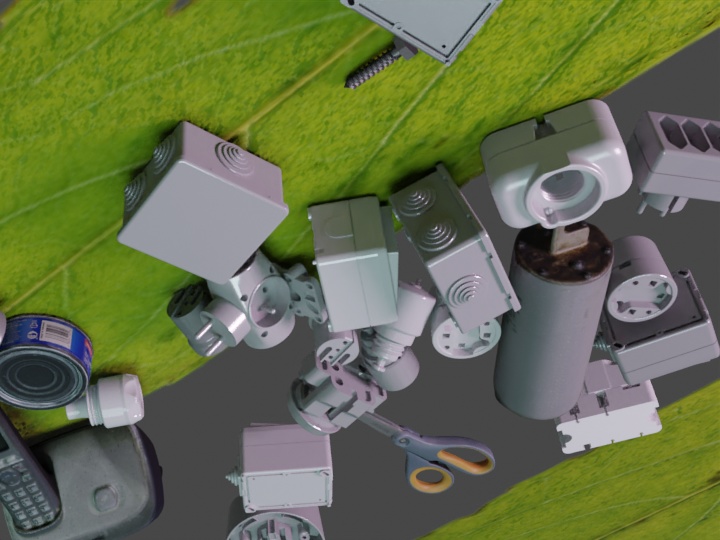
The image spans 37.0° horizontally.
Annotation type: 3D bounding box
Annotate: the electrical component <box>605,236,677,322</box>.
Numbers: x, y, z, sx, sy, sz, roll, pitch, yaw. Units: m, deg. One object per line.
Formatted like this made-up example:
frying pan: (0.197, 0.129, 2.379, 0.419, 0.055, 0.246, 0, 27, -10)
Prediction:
electrical component: (0.218, 0.006, 0.856, 0.055, 0.047, 0.055, -4, 136, -4)

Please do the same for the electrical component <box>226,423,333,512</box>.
electrical component: (-0.074, 0.177, 0.982, 0.096, 0.061, 0.061, -3, 136, -5)

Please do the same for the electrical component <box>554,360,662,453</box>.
electrical component: (0.217, 0.119, 0.966, 0.089, 0.055, 0.050, -15, 136, 8)

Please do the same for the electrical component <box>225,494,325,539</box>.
electrical component: (-0.084, 0.260, 1.063, 0.099, 0.064, 0.099, -4, 136, -4)

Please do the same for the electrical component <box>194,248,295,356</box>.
electrical component: (-0.094, 0.031, 0.817, 0.044, 0.079, 0.077, 18, 145, 40)

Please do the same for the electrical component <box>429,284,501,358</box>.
electrical component: (0.082, 0.036, 0.868, 0.055, 0.047, 0.055, -4, 136, -4)

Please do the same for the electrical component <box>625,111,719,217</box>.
electrical component: (0.226, -0.068, 0.781, 0.066, 0.047, 0.076, 6, 135, -14)

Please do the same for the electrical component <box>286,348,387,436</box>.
electrical component: (-0.025, 0.105, 0.918, 0.078, 0.058, 0.057, 28, 123, -31)

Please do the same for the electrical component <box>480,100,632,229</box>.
electrical component: (0.139, -0.071, 0.757, 0.095, 0.059, 0.053, -19, 135, 11)

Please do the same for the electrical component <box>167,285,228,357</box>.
electrical component: (-0.126, 0.039, 0.850, 0.040, 0.040, 0.046, -23, 129, 15)

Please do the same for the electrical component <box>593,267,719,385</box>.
electrical component: (0.242, 0.052, 0.896, 0.096, 0.061, 0.061, -21, 135, 13)

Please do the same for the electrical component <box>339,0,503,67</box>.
electrical component: (0.031, -0.179, 0.635, 0.096, 0.061, 0.061, 27, 127, -20)

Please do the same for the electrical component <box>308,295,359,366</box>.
electrical component: (-0.020, 0.049, 0.868, 0.040, 0.046, 0.040, -5, 137, -5)

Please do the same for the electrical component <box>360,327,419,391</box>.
electrical component: (0.020, 0.068, 0.897, 0.040, 0.040, 0.078, -20, 134, 12)

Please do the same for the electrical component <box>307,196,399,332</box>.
electrical component: (0.000, 0.000, 0.809, 0.061, 0.061, 0.096, -10, 136, 2)

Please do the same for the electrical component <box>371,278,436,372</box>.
electrical component: (0.030, 0.043, 0.855, 0.040, 0.040, 0.078, 21, 98, -26)

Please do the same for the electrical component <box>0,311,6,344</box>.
electrical component: (-0.304, 0.045, 0.820, 0.055, 0.055, 0.047, -35, 134, 25)

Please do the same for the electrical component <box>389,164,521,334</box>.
electrical component: (0.067, -0.014, 0.780, 0.048, 0.099, 0.099, -29, 134, 3)

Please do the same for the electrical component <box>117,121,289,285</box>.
electrical component: (-0.110, -0.047, 0.755, 0.100, 0.048, 0.100, 25, 127, -29)

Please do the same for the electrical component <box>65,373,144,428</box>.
electrical component: (-0.215, 0.112, 0.905, 0.062, 0.043, 0.043, -10, 136, -6)
